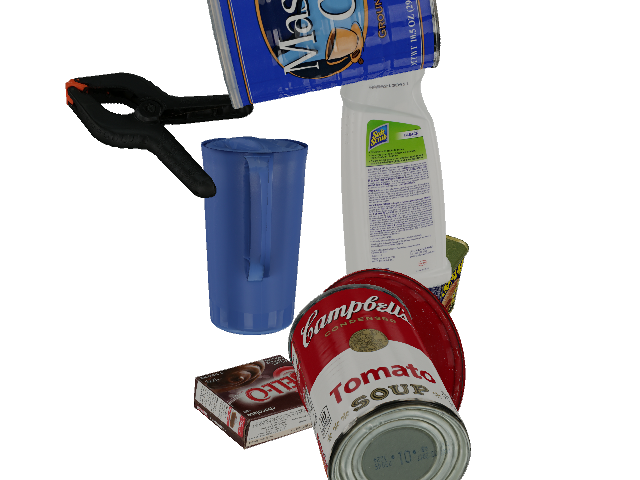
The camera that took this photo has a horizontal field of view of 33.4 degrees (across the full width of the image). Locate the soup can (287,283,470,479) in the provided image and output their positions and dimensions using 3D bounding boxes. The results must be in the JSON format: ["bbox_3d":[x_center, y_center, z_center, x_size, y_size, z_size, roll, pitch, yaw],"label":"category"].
[{"bbox_3d":[0.026,0.076,0.519,0.068,0.068,0.102,0,28,-13],"label":"soup can"}]

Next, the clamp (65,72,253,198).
[{"bbox_3d":[-0.148,-0.117,0.988,0.171,0.120,0.039,28,-40,3],"label":"clamp"}]

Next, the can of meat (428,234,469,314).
[{"bbox_3d":[0.120,0.051,1.186,0.057,0.084,0.102,19,32,18],"label":"can of meat"}]

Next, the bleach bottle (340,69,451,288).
[{"bbox_3d":[0.069,-0.075,0.970,0.102,0.251,0.068,-10,28,-15],"label":"bleach bottle"}]

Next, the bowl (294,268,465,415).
[{"bbox_3d":[0.034,0.104,0.865,0.162,0.162,0.055,0,1,35],"label":"bowl"}]

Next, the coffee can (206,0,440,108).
[{"bbox_3d":[-0.001,-0.152,0.710,0.140,0.103,0.103,-12,0,-1],"label":"coffee can"}]

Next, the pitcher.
[{"bbox_3d":[-0.084,-0.006,1.342,0.145,0.243,0.148,11,16,36],"label":"pitcher"}]

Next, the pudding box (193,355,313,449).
[{"bbox_3d":[-0.056,0.159,1.064,0.113,0.039,0.090,-13,29,-39],"label":"pudding box"}]
